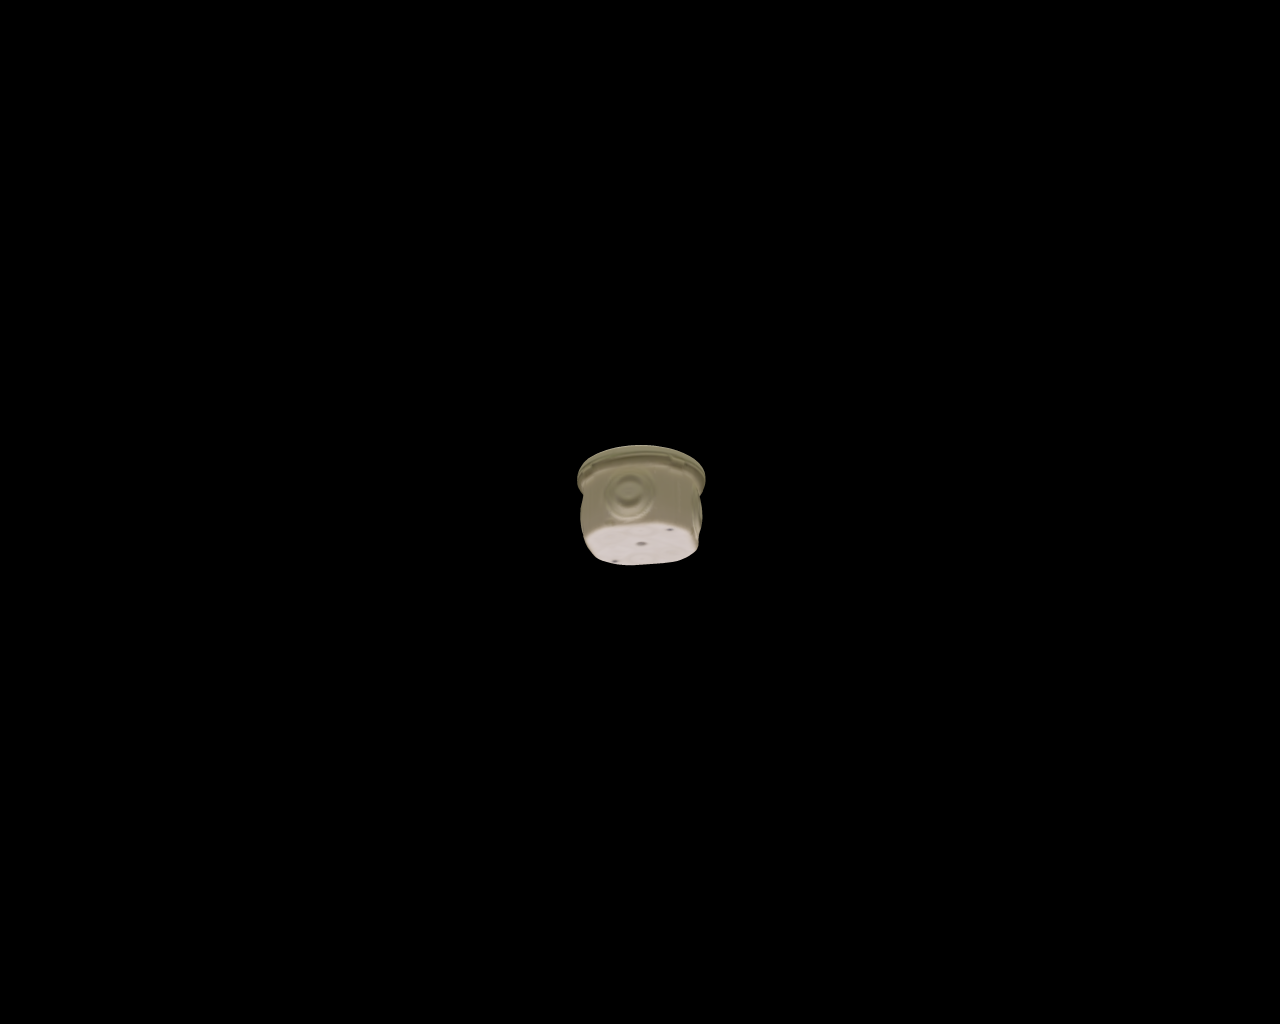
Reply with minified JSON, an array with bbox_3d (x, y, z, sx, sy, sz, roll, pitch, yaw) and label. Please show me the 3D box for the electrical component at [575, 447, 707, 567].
[{"bbox_3d":[0.001,-0.003,0.650,0.080,0.051,0.080,0,-24,0],"label":"electrical component"}]
